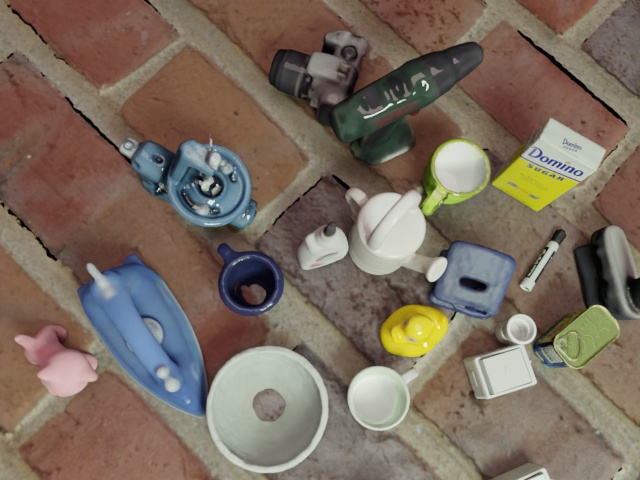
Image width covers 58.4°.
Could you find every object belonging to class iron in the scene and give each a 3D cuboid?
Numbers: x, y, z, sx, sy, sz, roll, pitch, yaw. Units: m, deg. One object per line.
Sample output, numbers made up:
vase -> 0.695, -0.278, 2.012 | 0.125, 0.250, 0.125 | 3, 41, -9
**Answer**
iron -> -0.235, 0.137, 0.783 | 0.119, 0.141, 0.258 | -36, 81, -12

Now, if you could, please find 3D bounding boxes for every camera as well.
camera -> -0.005, -0.278, 0.926 | 0.137, 0.101, 0.143 | 19, 75, 1

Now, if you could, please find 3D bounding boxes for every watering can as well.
watering can -> 0.107, -0.013, 0.821 | 0.173, 0.194, 0.101 | 24, 75, 2

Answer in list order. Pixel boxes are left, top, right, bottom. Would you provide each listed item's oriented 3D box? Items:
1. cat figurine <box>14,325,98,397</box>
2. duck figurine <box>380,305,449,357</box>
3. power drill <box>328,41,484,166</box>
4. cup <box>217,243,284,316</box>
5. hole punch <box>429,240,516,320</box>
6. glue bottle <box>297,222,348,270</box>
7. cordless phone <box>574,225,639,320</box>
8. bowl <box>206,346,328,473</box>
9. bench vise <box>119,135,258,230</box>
cat figurine -> -0.358, 0.167, 0.777 | 0.127, 0.117, 0.067 | 37, 76, 5
duck figurine -> 0.144, 0.131, 0.843 | 0.104, 0.086, 0.077 | -16, 78, -8
power drill -> 0.117, -0.196, 0.860 | 0.230, 0.208, 0.075 | -27, 79, -10
cup -> -0.107, 0.060, 0.836 | 0.092, 0.095, 0.117 | -39, 82, -12
hole punch -> 0.230, 0.063, 0.865 | 0.108, 0.091, 0.101 | 17, 75, 0
glue bottle -> 0.008, 0.003, 0.819 | 0.078, 0.173, 0.037 | -22, 78, -9
cordless phone -> 0.468, 0.040, 0.841 | 0.094, 0.185, 0.147 | -10, 77, -7
bowl -> -0.073, 0.235, 0.806 | 0.167, 0.074, 0.167 | 1, 76, -4
bench vise -> -0.193, -0.088, 0.802 | 0.207, 0.219, 0.121 | 8, 75, -2
